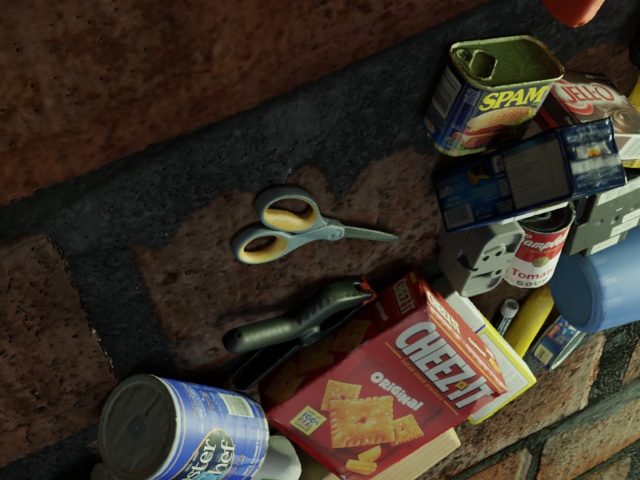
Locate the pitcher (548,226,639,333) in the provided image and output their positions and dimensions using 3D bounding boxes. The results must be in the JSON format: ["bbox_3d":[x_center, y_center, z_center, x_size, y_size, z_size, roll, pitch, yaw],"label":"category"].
[{"bbox_3d":[0.397,0.034,1.280,0.242,0.145,0.149,-16,104,-18],"label":"pitcher"}]

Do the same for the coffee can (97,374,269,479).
[{"bbox_3d":[-0.133,0.191,1.052,0.103,0.103,0.140,-44,146,18],"label":"coffee can"}]

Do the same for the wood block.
[{"bbox_3d":[0.053,0.258,1.287,0.206,0.091,0.090,-39,120,9],"label":"wood block"}]

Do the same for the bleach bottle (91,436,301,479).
[{"bbox_3d":[-0.142,0.263,1.181,0.250,0.068,0.103,9,130,-44],"label":"bleach bottle"}]

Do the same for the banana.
[{"bbox_3d":[0.254,0.122,1.358,0.069,0.037,0.198,-47,162,-34],"label":"banana"}]

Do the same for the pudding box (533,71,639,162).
[{"bbox_3d":[0.245,-0.114,0.980,0.113,0.090,0.039,-1,138,-40],"label":"pudding box"}]

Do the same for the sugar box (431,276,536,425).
[{"bbox_3d":[0.158,0.126,1.205,0.093,0.048,0.176,-38,118,9],"label":"sugar box"}]

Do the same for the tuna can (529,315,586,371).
[{"bbox_3d":[0.315,0.130,1.397,0.086,0.034,0.086,-41,158,-20],"label":"tuna can"}]

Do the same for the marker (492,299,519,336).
[{"bbox_3d":[0.219,0.118,1.334,0.020,0.020,0.121,-14,143,-27],"label":"marker"}]

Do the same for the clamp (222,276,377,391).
[{"bbox_3d":[-0.023,0.094,1.078,0.171,0.039,0.120,-22,159,-20],"label":"clamp"}]

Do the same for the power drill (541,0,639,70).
[{"bbox_3d":[0.274,-0.219,0.897,0.187,0.057,0.185,-9,137,-37],"label":"power drill"}]

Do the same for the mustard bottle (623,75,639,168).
[{"bbox_3d":[0.350,-0.159,1.040,0.096,0.058,0.192,-17,145,-27],"label":"mustard bottle"}]

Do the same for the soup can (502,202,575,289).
[{"bbox_3d":[0.225,-0.003,1.133,0.068,0.068,0.102,-21,147,-18],"label":"soup can"}]

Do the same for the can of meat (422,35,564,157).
[{"bbox_3d":[0.145,-0.123,0.915,0.101,0.057,0.084,-12,145,-29],"label":"can of meat"}]

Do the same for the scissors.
[{"bbox_3d":[-0.006,0.001,0.988,0.096,0.016,0.201,-41,147,15],"label":"scissors"}]

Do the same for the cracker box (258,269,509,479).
[{"bbox_3d":[0.067,0.155,1.136,0.214,0.072,0.164,-35,122,15],"label":"cracker box"}]
